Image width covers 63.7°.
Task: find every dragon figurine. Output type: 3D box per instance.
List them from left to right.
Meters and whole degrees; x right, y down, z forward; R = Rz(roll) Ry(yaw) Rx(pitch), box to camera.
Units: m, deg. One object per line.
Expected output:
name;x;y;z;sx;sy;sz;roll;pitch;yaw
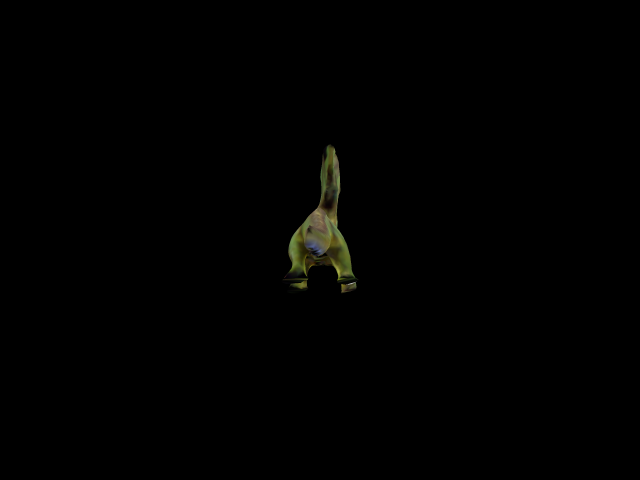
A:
dragon figurine;0.003;-0.043;0.850;0.122;0.247;0.404;0;-19;0
